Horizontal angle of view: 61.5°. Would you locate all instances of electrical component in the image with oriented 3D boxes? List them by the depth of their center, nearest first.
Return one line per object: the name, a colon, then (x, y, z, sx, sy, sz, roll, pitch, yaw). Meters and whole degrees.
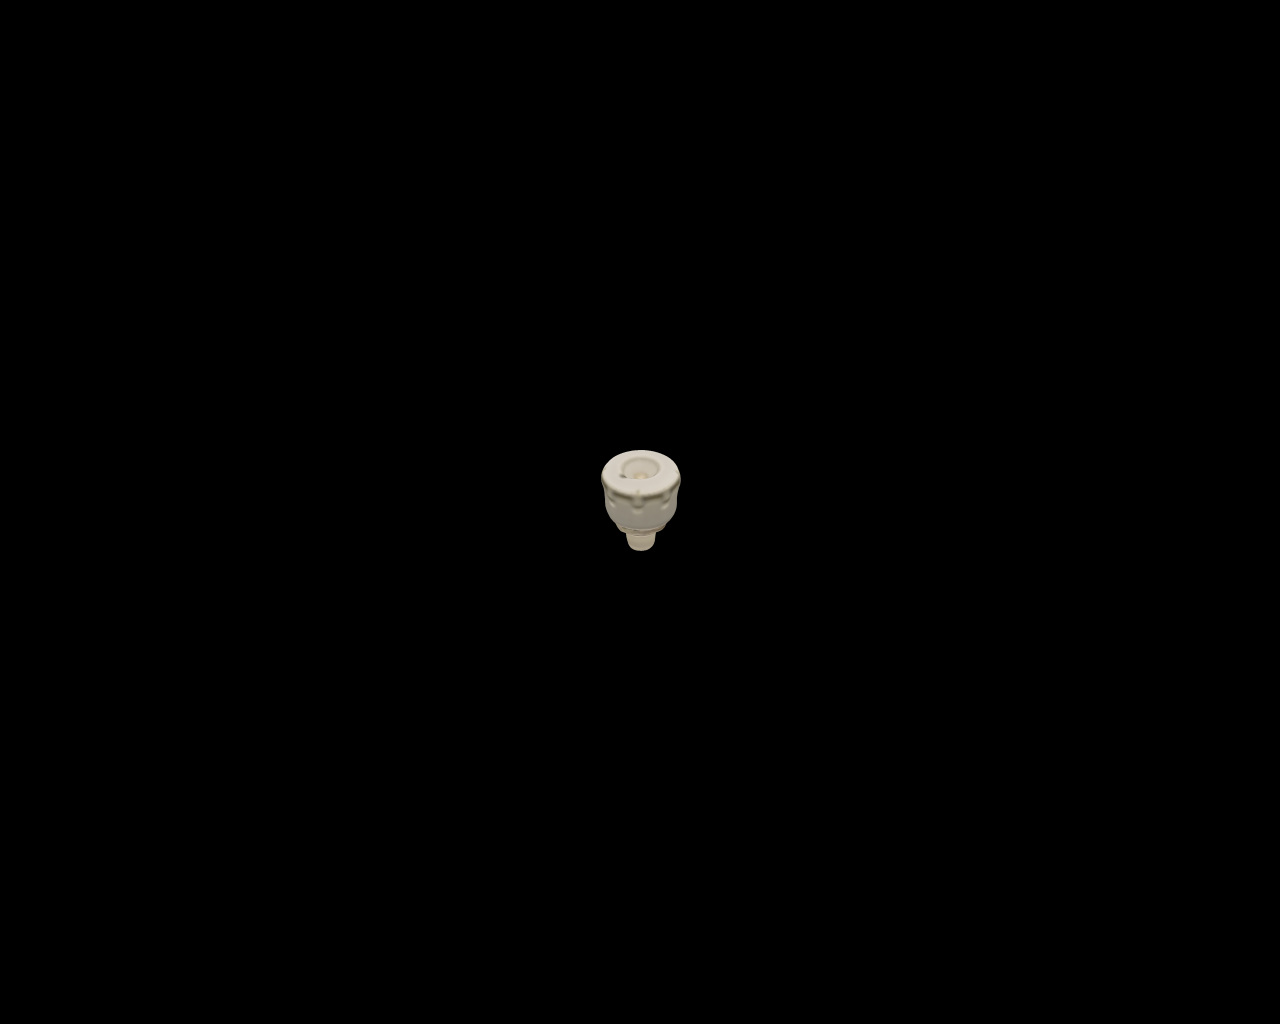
electrical component: (0.001, -0.003, 0.650, 0.048, 0.062, 0.048, 0, 37, 0)
